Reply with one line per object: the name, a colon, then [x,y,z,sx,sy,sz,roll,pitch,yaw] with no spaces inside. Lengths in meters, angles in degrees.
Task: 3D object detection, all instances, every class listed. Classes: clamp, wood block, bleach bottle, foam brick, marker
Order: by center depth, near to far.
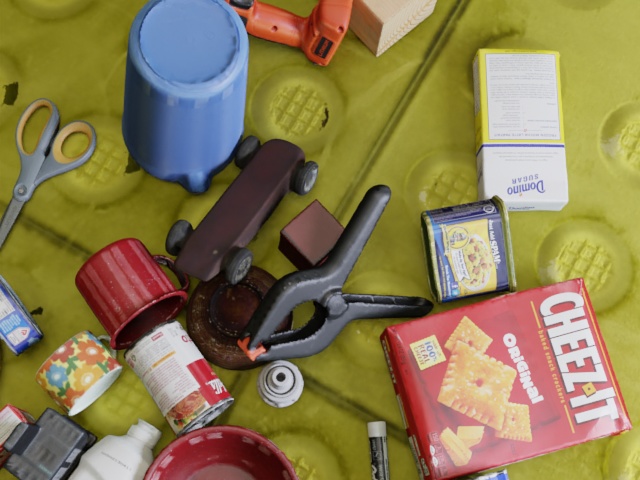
bleach bottle: [-0.225,0.294,1.036,0.102,0.068,0.250,30,74,4]
clamp: [0.010,0.047,1.064,0.209,0.036,0.164,-25,120,-16]
marker: [0.062,0.245,1.080,0.020,0.020,0.121,-4,76,-3]
foam brick: [-0.007,0.001,1.112,0.051,0.078,0.053,-42,83,-12]
wood block: [0.032,-0.321,1.192,0.090,0.090,0.206,-40,80,-11]

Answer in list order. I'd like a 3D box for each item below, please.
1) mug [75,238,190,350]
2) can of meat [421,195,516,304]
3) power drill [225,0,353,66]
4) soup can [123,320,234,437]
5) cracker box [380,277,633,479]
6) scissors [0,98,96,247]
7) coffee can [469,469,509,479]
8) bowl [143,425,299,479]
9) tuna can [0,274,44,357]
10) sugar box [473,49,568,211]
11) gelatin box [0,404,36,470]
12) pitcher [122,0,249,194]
mug: [-0.187,0.048,1.094,0.117,0.093,0.081,-25,70,-40]
can of meat: [0.153,0.012,1.111,0.084,0.057,0.102,-11,106,-3]
power drill: [-0.064,-0.252,1.132,0.187,0.185,0.057,13,75,-8]
soup can: [-0.143,0.140,1.075,0.068,0.068,0.102,-35,78,-10]
cracker box: [0.186,0.144,1.084,0.213,0.072,0.164,-14,77,-6]
scissors: [-0.300,-0.056,1.148,0.096,0.016,0.202,7,75,0]
coffee can: [0.151,0.302,1.025,0.102,0.103,0.140,-14,76,-6]
bowl: [-0.097,0.264,1.048,0.162,0.055,0.162,1,77,-3]
tuna can: [-0.316,0.074,1.078,0.033,0.086,0.086,-36,79,-12]
sugar box: [0.218,-0.120,1.169,0.093,0.048,0.176,1,79,-1]
gelatin box: [-0.322,0.205,1.049,0.030,0.073,0.089,44,78,9]
pitcher: [-0.137,-0.161,1.064,0.149,0.243,0.145,34,74,0]
